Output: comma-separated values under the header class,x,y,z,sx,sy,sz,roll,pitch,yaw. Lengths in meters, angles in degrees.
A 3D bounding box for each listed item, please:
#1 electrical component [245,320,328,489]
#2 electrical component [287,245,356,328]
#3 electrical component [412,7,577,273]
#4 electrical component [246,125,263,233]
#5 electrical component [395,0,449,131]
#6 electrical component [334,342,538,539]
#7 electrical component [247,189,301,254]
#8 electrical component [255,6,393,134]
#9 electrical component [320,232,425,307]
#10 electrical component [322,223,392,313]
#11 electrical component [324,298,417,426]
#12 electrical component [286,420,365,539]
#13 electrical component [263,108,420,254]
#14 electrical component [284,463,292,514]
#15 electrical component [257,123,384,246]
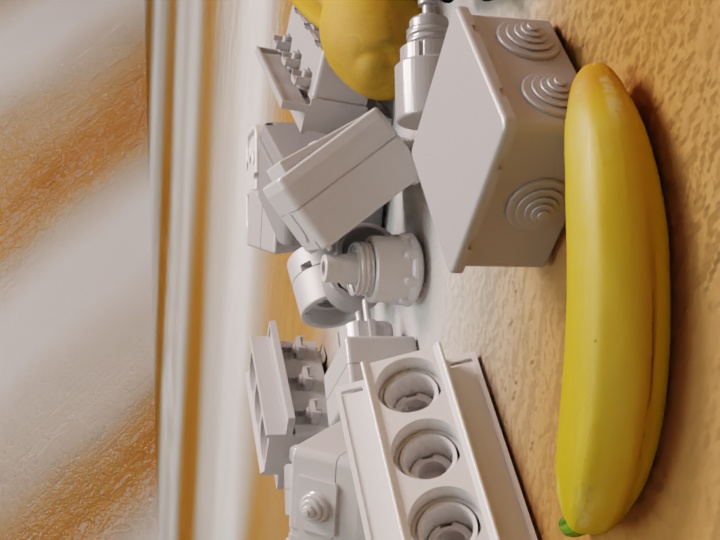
class,x,y,z,sx,sy,sz,roll,pitch,yaw
electrical component,-0.057,0.111,0.901,0.121,0.063,0.078,-108,24,-52
electrical component,-0.024,0.012,0.806,0.055,0.055,0.047,112,150,-54
electrical component,0.065,-0.058,0.491,0.099,0.048,0.099,106,159,-44
electrical component,-0.069,-0.079,0.963,0.054,0.059,0.095,164,106,-74
electrical component,0.039,-0.113,0.603,0.040,0.040,0.078,153,117,-73
electrical component,0.038,0.107,0.552,0.063,0.079,0.121,75,180,-47
electrical component,-0.042,-0.038,0.869,0.077,0.066,0.047,17,108,44
electrical component,-0.026,-0.146,0.775,0.121,0.079,0.063,-115,36,-58
electrical component,0.007,-0.001,0.676,0.048,0.062,0.048,-179,90,-75
electrical component,0.000,0.000,0.734,0.055,0.045,0.045,117,150,-60
electrical component,0.005,0.057,0.707,0.065,0.047,0.076,117,151,-58
electrical component,0.000,0.130,0.635,0.096,0.061,0.061,-18,-67,-61
electrical component,-0.008,-0.062,0.682,0.061,0.096,0.062,54,168,-7
electrical component,-0.021,0.178,0.788,0.138,0.052,0.073,143,126,-72
electrical component,-0.030,-0.066,0.785,0.113,0.078,0.057,-120,31,-62
